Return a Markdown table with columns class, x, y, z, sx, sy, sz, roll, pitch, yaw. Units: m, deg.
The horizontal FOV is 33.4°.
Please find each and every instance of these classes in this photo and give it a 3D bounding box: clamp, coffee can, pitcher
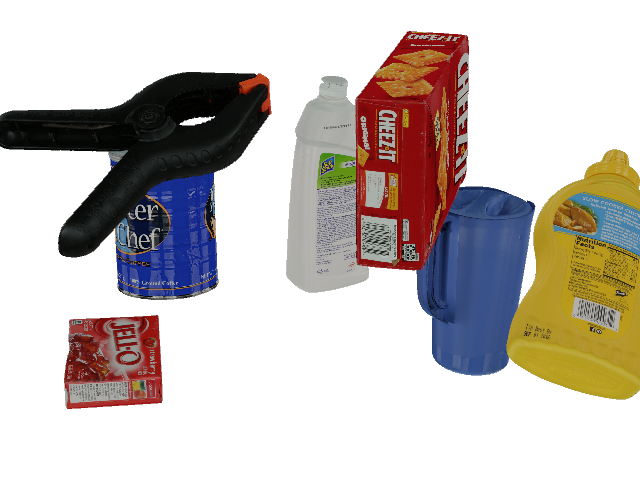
| class | x | y | z | sx | sy | sz | roll | pitch | yaw |
| --- | --- | --- | --- | --- | --- | --- | --- | --- | --- |
| clamp | -0.113 | -0.066 | 0.653 | 0.171 | 0.120 | 0.039 | -31 | -27 | -27 |
| coffee can | -0.155 | -0.023 | 1.061 | 0.103 | 0.140 | 0.103 | 0 | 16 | 0 |
| pitcher | 0.204 | 0.058 | 1.444 | 0.149 | 0.243 | 0.145 | 4 | 21 | 6 |

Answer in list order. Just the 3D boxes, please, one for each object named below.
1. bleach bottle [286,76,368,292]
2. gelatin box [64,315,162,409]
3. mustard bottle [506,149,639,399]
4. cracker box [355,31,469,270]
| class | x | y | z | sx | sy | sz | roll | pitch | yaw |
| --- | --- | --- | --- | --- | --- | --- | --- | --- | --- |
| bleach bottle | 0.014 | -0.067 | 1.244 | 0.102 | 0.251 | 0.068 | -13 | 30 | -32 |
| gelatin box | -0.162 | 0.093 | 0.842 | 0.073 | 0.030 | 0.089 | -2 | 29 | -8 |
| mustard bottle | 0.199 | 0.013 | 0.770 | 0.096 | 0.191 | 0.058 | 18 | -30 | 2 |
| cracker box | 0.092 | -0.091 | 1.016 | 0.072 | 0.164 | 0.213 | 7 | 28 | 16 |
